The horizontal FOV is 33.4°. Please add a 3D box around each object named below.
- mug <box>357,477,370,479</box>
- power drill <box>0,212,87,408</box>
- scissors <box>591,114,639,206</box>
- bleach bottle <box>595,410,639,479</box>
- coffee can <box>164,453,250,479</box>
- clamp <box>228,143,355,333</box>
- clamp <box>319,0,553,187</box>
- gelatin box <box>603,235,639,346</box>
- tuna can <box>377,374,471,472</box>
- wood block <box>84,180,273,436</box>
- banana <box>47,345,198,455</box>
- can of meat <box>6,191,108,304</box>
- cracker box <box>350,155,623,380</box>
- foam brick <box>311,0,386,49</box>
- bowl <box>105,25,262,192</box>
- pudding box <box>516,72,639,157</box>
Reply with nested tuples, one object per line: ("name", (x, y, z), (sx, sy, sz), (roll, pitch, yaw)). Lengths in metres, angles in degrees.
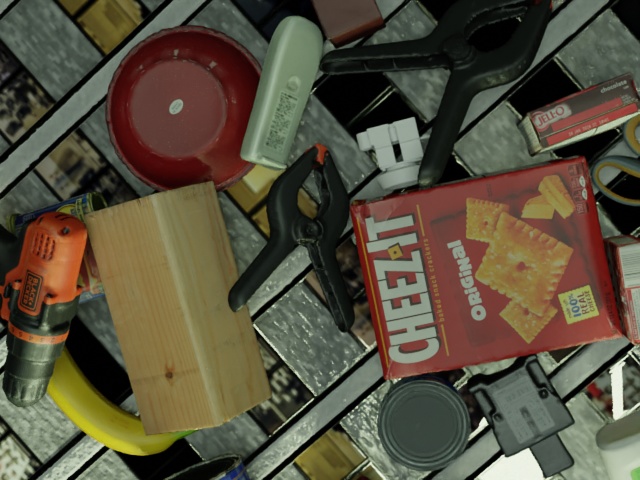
("mug", (0.036, 0.279, 0.986), (0.081, 0.093, 0.117), (44, 133, 5))
("power drill", (-0.302, 0.039, 0.958), (0.188, 0.057, 0.184), (22, 105, 17))
("scissors", (0.347, -0.059, 0.958), (0.202, 0.016, 0.096), (10, 98, 5))
("bleach bottle", (0.344, 0.273, 0.964), (0.102, 0.068, 0.251), (-25, 94, 9))
("coffee can", (-0.094, 0.283, 0.984), (0.103, 0.102, 0.140), (-22, 92, 6))
("clamp", (-0.006, 0.001, 0.973), (0.120, 0.039, 0.171), (23, 79, -25))
("clamp", (0.124, -0.150, 0.940), (0.210, 0.036, 0.165), (-30, 66, -1))
("gelatin box", (0.276, 0.043, 0.945), (0.030, 0.073, 0.089), (-10, 94, 6))
("tuna can", (0.096, 0.169, 0.991), (0.086, 0.033, 0.086), (0, 95, 5))
("wood block", (-0.127, 0.060, 0.962), (0.091, 0.090, 0.206), (-13, 94, 32))
("banana", (-0.214, 0.148, 1.020), (0.198, 0.037, 0.069), (36, 80, 0))
("can of meat", (-0.233, 0.012, 0.999), (0.084, 0.057, 0.102), (-17, 93, 4))
("cracker box", (0.146, 0.024, 0.957), (0.214, 0.072, 0.164), (-11, 93, 7))
("foam brick", (0.024, -0.207, 0.947), (0.051, 0.078, 0.053), (-22, 92, 8))
("bowl", (-0.125, -0.119, 0.979), (0.162, 0.055, 0.162), (0, 94, 5))
("pudding box", (0.221, -0.106, 0.918), (0.090, 0.113, 0.039), (-20, 87, 6))
